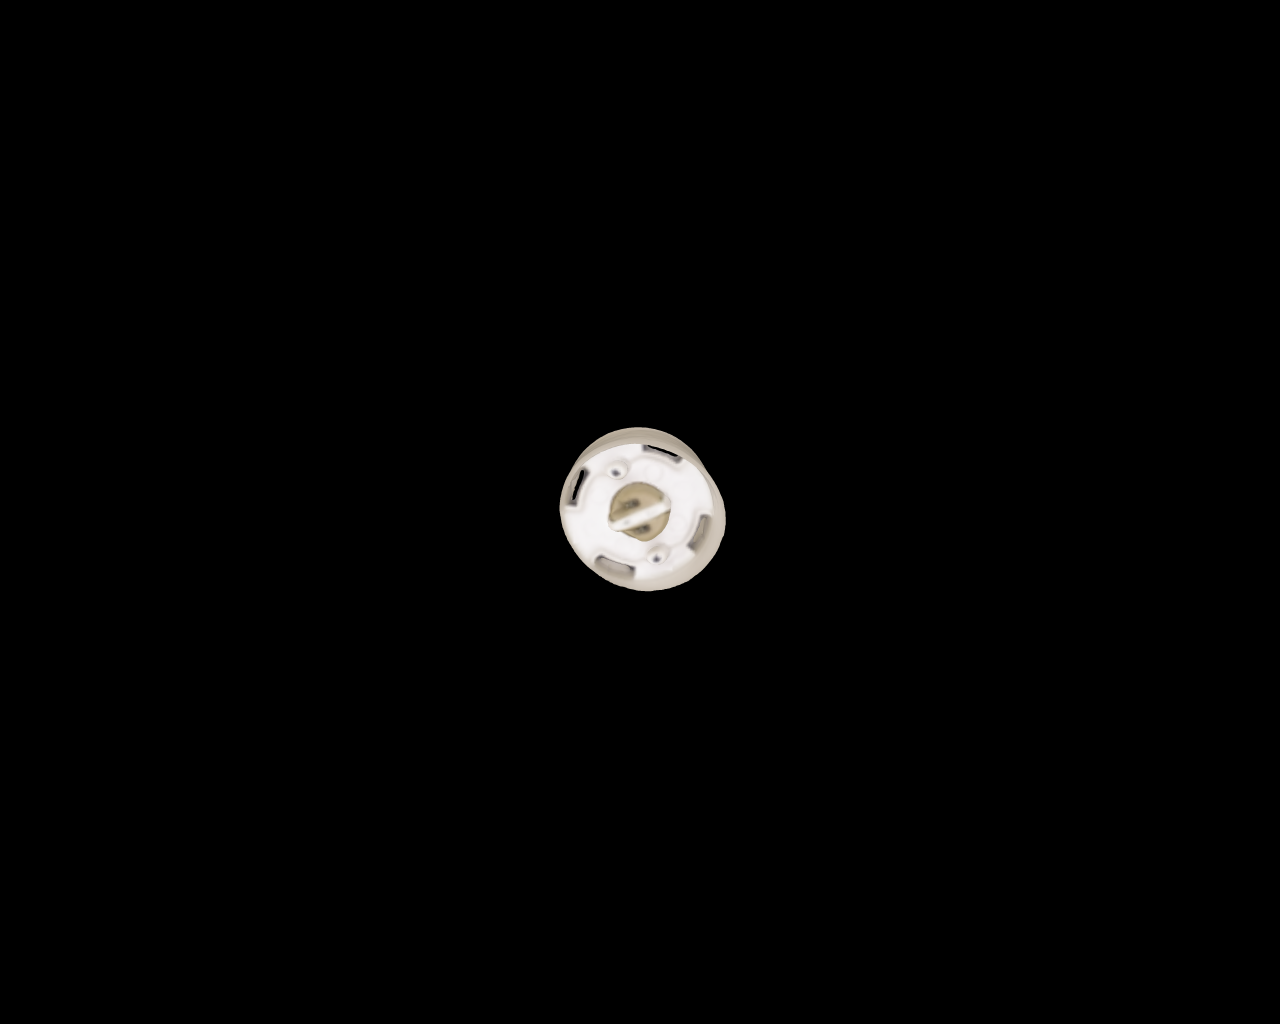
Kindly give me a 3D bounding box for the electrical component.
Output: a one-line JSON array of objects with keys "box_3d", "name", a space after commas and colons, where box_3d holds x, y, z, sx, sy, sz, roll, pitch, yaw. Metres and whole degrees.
[{"box_3d": [0.001, -0.003, 0.650, 0.099, 0.099, 0.064, 0, 20, 0], "name": "electrical component"}]
